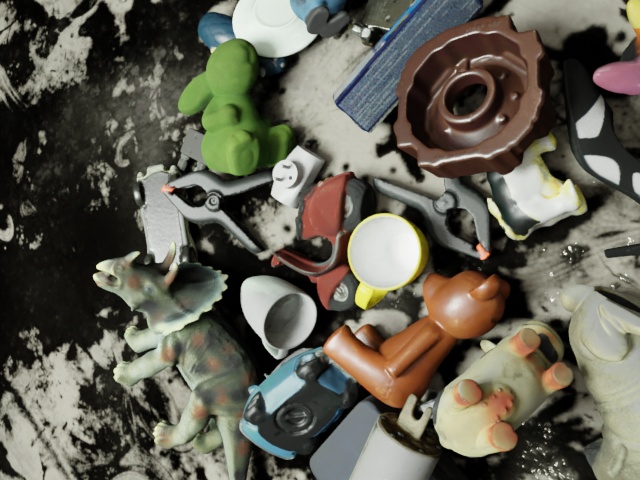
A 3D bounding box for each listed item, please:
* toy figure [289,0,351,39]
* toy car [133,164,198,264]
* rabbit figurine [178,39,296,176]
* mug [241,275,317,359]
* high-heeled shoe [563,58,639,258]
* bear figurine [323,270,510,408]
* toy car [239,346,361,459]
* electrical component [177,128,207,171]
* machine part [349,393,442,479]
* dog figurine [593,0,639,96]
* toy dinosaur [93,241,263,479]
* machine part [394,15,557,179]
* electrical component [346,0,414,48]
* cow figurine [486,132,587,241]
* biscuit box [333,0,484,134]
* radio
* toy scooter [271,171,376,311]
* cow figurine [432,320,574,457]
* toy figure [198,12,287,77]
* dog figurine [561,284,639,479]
[{"bbox_3d":[-0.012,-0.347,0.704,0.089,0.082,0.180,-18,69,28],"label":"toy figure"},{"bbox_3d":[-0.236,-0.018,0.827,0.074,0.056,0.201,-11,82,3],"label":"toy car"},{"bbox_3d":[-0.115,-0.188,0.743,0.159,0.121,0.170,20,118,44],"label":"rabbit figurine"},{"bbox_3d":[-0.064,0.099,0.732,0.107,0.081,0.109,33,130,52],"label":"mug"},{"bbox_3d":[0.343,-0.087,0.548,0.145,0.086,0.248,-14,87,21],"label":"high-heeled shoe"},{"bbox_3d":[0.119,0.095,0.627,0.132,0.120,0.195,40,103,24],"label":"bear figurine"},{"bbox_3d":[-0.027,0.194,0.700,0.109,0.103,0.161,37,103,-20],"label":"toy car"},{"bbox_3d":[-0.185,-0.144,0.829,0.063,0.021,0.094,29,102,24],"label":"electrical component"},{"bbox_3d":[0.066,0.283,0.590,0.079,0.079,0.243,26,99,24],"label":"machine part"},{"bbox_3d":[0.376,-0.150,0.484,0.219,0.191,0.108,21,105,9],"label":"dog figurine"},{"bbox_3d":[-0.156,0.182,0.750,0.192,0.131,0.404,-34,97,13],"label":"toy dinosaur"},{"bbox_3d":[0.164,-0.150,0.581,0.179,0.056,0.179,-12,70,34],"label":"machine part"},{"bbox_3d":[0.081,-0.294,0.693,0.078,0.045,0.102,31,102,24],"label":"electrical component"},{"bbox_3d":[0.223,-0.089,0.612,0.098,0.068,0.167,-30,76,28],"label":"cow figurine"},{"bbox_3d":[0.104,-0.230,0.661,0.062,0.059,0.202,39,108,-18],"label":"biscuit box"},{"bbox_3d":[0.103,0.312,0.655,0.230,0.073,0.131,47,108,20],"label":"radio"},{"bbox_3d":[-0.001,-0.002,0.712,0.135,0.075,0.183,9,98,26],"label":"toy scooter"},{"bbox_3d":[0.193,0.150,0.561,0.085,0.195,0.127,50,146,15],"label":"cow figurine"},{"bbox_3d":[-0.107,-0.279,0.777,0.155,0.058,0.064,36,110,17],"label":"toy figure"},{"bbox_3d":[0.297,0.158,0.546,0.173,0.121,0.190,35,111,34],"label":"dog figurine"}]
